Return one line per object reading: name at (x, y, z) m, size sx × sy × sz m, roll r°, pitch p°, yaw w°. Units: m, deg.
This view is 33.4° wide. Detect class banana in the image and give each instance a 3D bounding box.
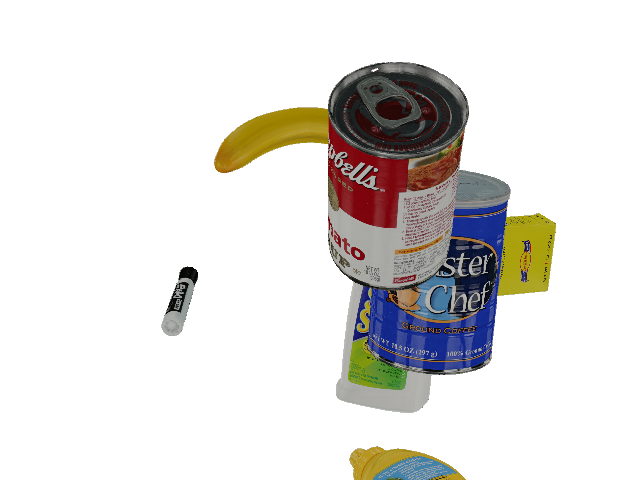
banana at (-0.030, -0.108, 1.106) m, size 0.197 × 0.037 × 0.070 m, roll -9°, pitch 47°, yaw -31°

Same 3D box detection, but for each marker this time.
marker at (-0.131, 0.055, 1.003) m, size 0.020 × 0.020 × 0.121 m, roll 0°, pitch 22°, yaw 1°

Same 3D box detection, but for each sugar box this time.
sugar box at (0.195, 0.021, 1.292) m, size 0.176 × 0.093 × 0.048 m, roll -6°, pitch 20°, yaw -22°

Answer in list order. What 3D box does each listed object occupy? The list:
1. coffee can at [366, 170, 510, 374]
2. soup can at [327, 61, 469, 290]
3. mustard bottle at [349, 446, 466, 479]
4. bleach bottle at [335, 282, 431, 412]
coffee can at (0.092, 0.022, 0.846) m, size 0.103 × 0.140 × 0.103 m, roll 3°, pitch 17°, yaw -1°
soup can at (0.037, -0.031, 0.549) m, size 0.068 × 0.068 × 0.102 m, roll 0°, pitch -42°, yaw 0°
mustard bottle at (0.089, 0.230, 0.929) m, size 0.096 × 0.058 × 0.192 m, roll -18°, pitch 28°, yaw -31°
bleach bottle at (0.073, 0.050, 1.121) m, size 0.103 × 0.251 × 0.068 m, roll 8°, pitch 16°, yaw 22°
